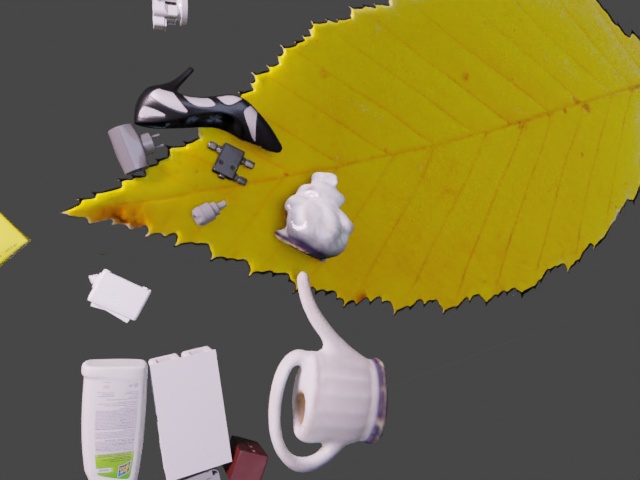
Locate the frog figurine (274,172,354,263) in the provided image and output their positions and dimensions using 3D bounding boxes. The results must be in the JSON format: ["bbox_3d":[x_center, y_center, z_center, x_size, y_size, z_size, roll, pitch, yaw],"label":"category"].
[{"bbox_3d":[0.003,-0.048,0.960,0.137,0.122,0.160,27,87,1],"label":"frog figurine"}]

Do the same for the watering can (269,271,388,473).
[{"bbox_3d":[0.024,0.243,0.945,0.224,0.103,0.350,12,81,-23],"label":"watering can"}]
